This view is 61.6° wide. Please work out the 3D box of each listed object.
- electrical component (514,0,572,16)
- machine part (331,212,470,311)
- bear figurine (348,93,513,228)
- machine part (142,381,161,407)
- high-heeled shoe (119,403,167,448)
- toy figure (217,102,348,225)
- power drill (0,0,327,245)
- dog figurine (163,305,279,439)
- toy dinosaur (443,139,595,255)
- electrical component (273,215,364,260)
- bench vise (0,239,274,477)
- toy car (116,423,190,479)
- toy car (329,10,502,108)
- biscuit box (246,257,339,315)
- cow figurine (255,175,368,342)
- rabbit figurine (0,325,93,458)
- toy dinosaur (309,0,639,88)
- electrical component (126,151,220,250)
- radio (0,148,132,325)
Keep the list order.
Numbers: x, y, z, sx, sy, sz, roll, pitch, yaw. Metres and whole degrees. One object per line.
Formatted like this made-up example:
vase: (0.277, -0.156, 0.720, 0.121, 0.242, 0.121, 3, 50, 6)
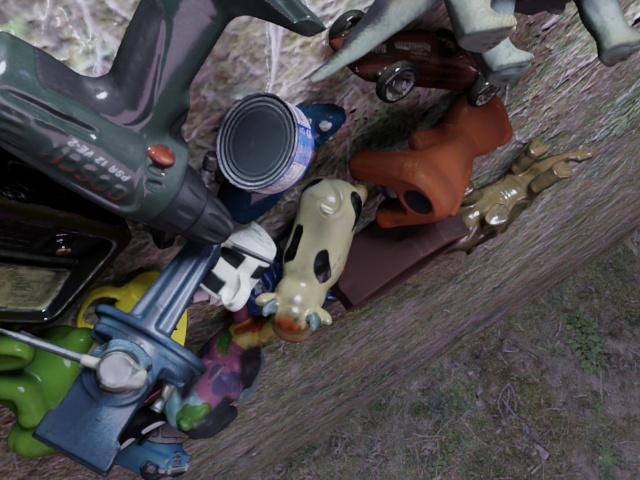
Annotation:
electrical component: (0.218, -0.245, 0.535, 0.094, 0.063, 0.021, 5, 96, -22)
machine part: (0.116, 0.016, 0.830, 0.201, 0.087, 0.201, -41, 166, 27)
bear figurine: (0.148, -0.114, 0.668, 0.196, 0.132, 0.120, -55, 128, -27)
machine part: (-0.263, 0.173, 0.700, 0.179, 0.056, 0.179, -33, 153, -20)
high-heeled shoe: (-0.282, 0.240, 0.816, 0.145, 0.086, 0.248, -52, 149, -10)
toy figure: (-0.039, -0.081, 0.530, 0.057, 0.064, 0.154, 39, 104, -26)
power drill: (-0.095, -0.099, 0.375, 0.207, 0.086, 0.232, -40, 141, 21)
dog figurine: (-0.136, 0.179, 0.812, 0.191, 0.108, 0.219, -41, 163, -51)
toy dinosaur: (0.281, -0.040, 0.959, 0.471, 0.105, 0.198, -27, 159, -4)
electrical component: (-0.001, -0.002, 0.702, 0.119, 0.075, 0.047, -36, 157, 13)
bench vise: (-0.152, 0.077, 0.488, 0.240, 0.129, 0.223, -61, 175, -25)
toy car: (-0.297, 0.346, 0.931, 0.109, 0.162, 0.103, 30, 70, -57)
toy car: (0.094, -0.168, 0.498, 0.202, 0.089, 0.053, -9, 148, -42)
biscuit box: (-0.039, 0.071, 0.784, 0.063, 0.059, 0.202, -30, 162, 17)
cow figurine: (-0.007, 0.025, 0.606, 0.127, 0.086, 0.194, -33, 141, -78)
rabbit figurine: (-0.309, 0.128, 0.513, 0.170, 0.121, 0.159, 17, 126, -42)
toy dinosaur: (0.173, -0.234, 0.420, 0.405, 0.192, 0.131, -10, 166, -14)
electrical component: (-0.138, -0.038, 0.504, 0.078, 0.045, 0.102, -41, 167, -40)
radio: (-0.255, -0.009, 0.369, 0.131, 0.073, 0.229, -40, 157, 15)
